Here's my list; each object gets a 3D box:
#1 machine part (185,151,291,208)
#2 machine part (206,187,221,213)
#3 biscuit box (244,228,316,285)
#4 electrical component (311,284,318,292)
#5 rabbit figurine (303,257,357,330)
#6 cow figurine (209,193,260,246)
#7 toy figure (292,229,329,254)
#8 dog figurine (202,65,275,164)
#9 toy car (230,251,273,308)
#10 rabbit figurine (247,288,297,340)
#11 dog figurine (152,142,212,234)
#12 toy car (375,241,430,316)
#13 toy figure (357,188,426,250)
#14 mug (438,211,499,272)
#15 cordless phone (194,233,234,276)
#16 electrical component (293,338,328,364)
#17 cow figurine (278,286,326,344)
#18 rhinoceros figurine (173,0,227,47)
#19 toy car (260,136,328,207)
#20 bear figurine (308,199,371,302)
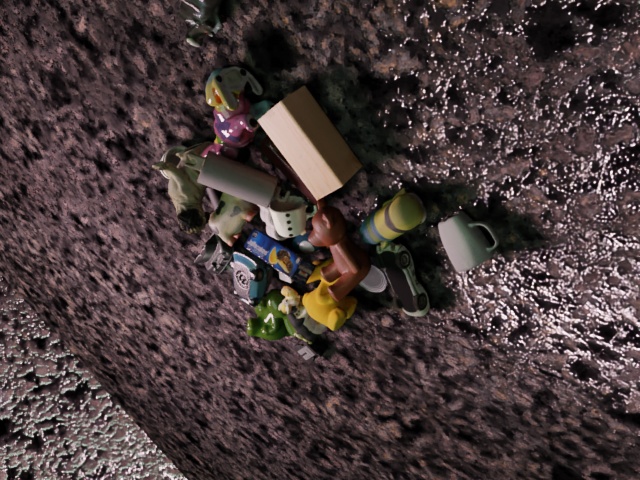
[{"bbox_3d":[-0.185,-0.135,1.214,0.243,0.079,0.079,21,140,-15],"label":"machine part"},{"bbox_3d":[-0.276,-0.098,1.435,0.084,0.039,0.138,8,130,43],"label":"machine part"},{"bbox_3d":[-0.104,0.039,1.342,0.203,0.059,0.062,29,179,40],"label":"biscuit box"},{"bbox_3d":[0.015,0.159,1.431,0.094,0.021,0.063,35,137,10],"label":"electrical component"},{"bbox_3d":[0.028,0.110,1.338,0.163,0.122,0.173,33,124,25],"label":"rabbit figurine"},{"bbox_3d":[-0.218,-0.092,1.352,0.127,0.085,0.195,34,121,-7],"label":"cow figurine"},{"bbox_3d":[-0.001,-0.004,1.290,0.064,0.058,0.154,23,151,-39],"label":"toy figure"},{"bbox_3d":[-0.208,-0.263,1.199,0.191,0.108,0.219,50,140,-13],"label":"dog figurine"},{"bbox_3d":[-0.176,0.098,1.463,0.109,0.103,0.161,23,126,36],"label":"toy car"},{"bbox_3d":[-0.119,0.211,1.501,0.159,0.121,0.170,28,139,7],"label":"rabbit figurine"},{"bbox_3d":[-0.301,-0.129,1.329,0.190,0.172,0.121,65,171,-21],"label":"dog figurine"},{"bbox_3d":[0.188,0.088,1.220,0.074,0.056,0.201,-3,120,46],"label":"toy car"},{"bbox_3d":[0.146,-0.034,1.125,0.082,0.089,0.180,46,139,-12],"label":"toy figure"},{"bbox_3d":[0.288,-0.004,1.052,0.107,0.081,0.109,57,141,-2],"label":"mug"},{"bbox_3d":[-0.250,0.059,1.526,0.184,0.089,0.146,35,137,-8],"label":"cordless phone"},{"bbox_3d":[-0.039,0.322,1.586,0.075,0.048,0.119,48,136,-4],"label":"electrical component"},{"bbox_3d":[-0.056,0.198,1.430,0.167,0.098,0.068,43,167,-21],"label":"cow figurine"},{"bbox_3d":[-0.231,-0.473,1.078,0.112,0.073,0.190,38,137,-10],"label":"rhinoceros figurine"},{"bbox_3d":[-0.053,-0.155,1.207,0.202,0.053,0.089,44,153,-2],"label":"toy car"},{"bbox_3d":[0.026,0.018,1.181,0.132,0.120,0.195,-37,122,7],"label":"bear figurine"}]
